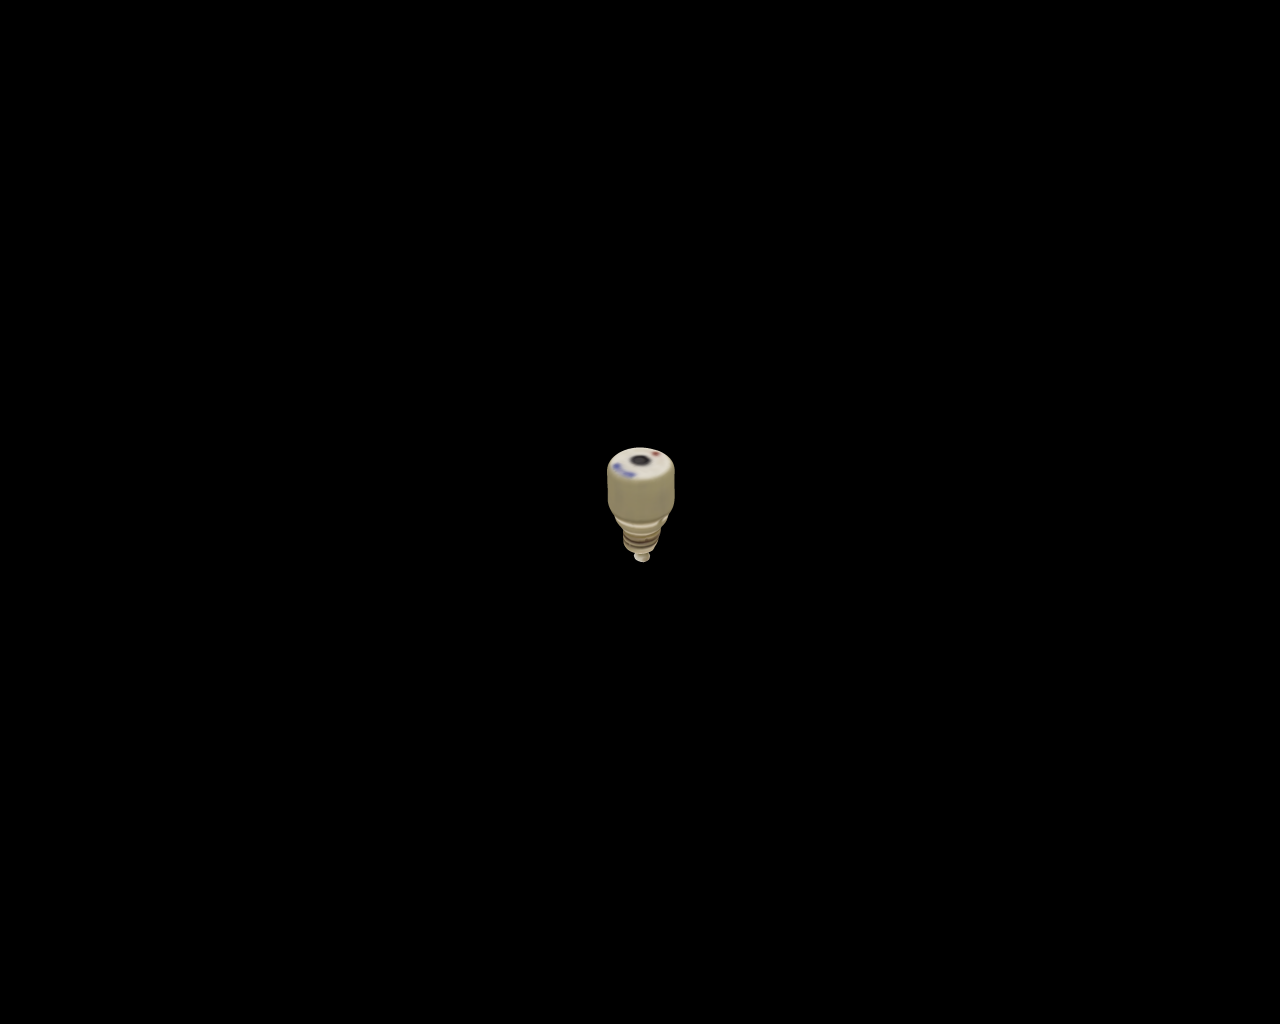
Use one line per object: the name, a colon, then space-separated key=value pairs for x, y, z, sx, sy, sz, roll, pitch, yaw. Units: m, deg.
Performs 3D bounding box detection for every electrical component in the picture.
electrical component: x=0.001 y=-0.003 z=0.650 sx=0.040 sy=0.078 sz=0.040 roll=0 pitch=34 yaw=0
